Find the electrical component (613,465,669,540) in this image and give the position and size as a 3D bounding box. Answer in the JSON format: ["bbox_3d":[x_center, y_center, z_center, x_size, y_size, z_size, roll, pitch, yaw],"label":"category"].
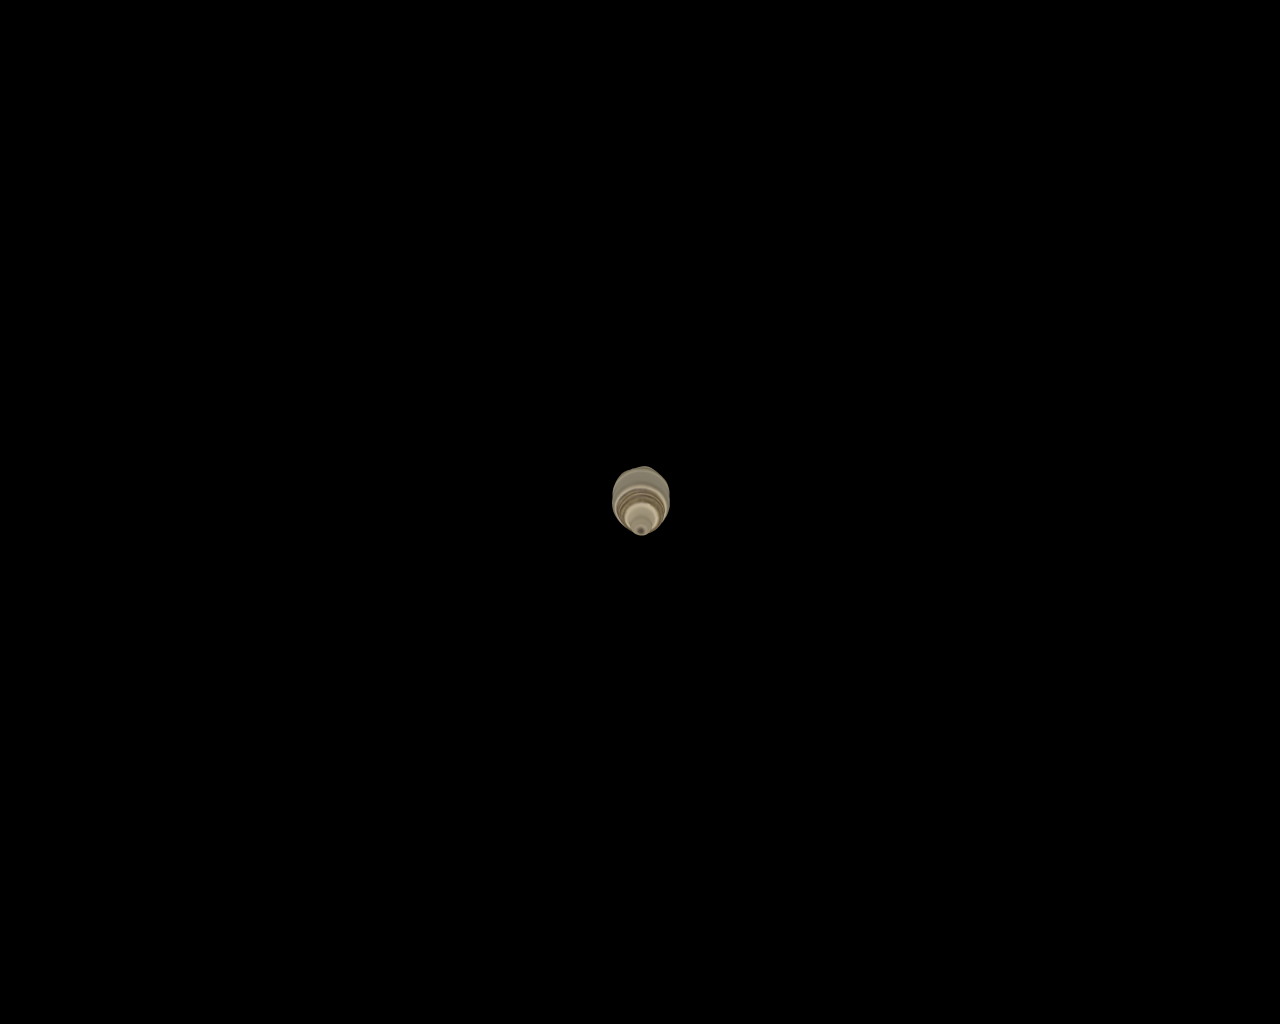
[{"bbox_3d":[0.001,-0.003,0.650,0.035,0.035,0.061,0,27,0],"label":"electrical component"}]
